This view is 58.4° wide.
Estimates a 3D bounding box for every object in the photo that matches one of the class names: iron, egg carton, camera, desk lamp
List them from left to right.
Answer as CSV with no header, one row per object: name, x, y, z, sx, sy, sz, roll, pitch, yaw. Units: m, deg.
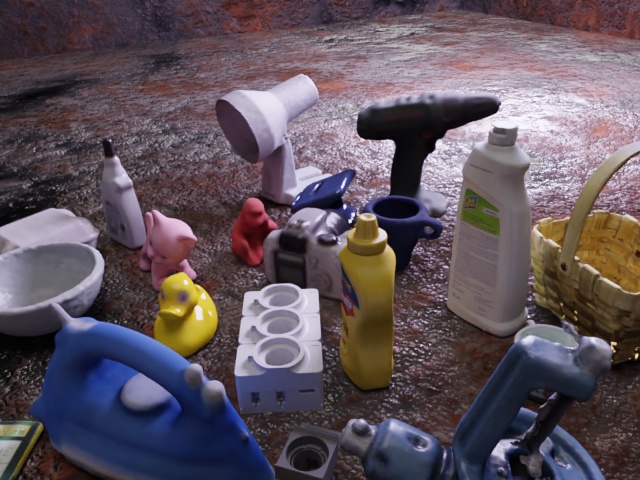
egg carton,-0.413,0.008,0.854,0.107,0.069,0.151,19,36,32
iron,-0.151,0.143,0.529,0.257,0.141,0.119,12,32,23
desk lamp,-0.072,-0.176,1.018,0.204,0.214,0.117,-23,36,-33
camera,0.007,0.003,0.811,0.142,0.101,0.137,11,32,22

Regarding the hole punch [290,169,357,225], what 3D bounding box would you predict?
hole punch,0.006,-0.067,0.945,0.101,0.091,0.109,7,30,14

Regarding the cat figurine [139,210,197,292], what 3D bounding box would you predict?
cat figurine,-0.217,0.003,0.804,0.067,0.118,0.127,-20,34,-29

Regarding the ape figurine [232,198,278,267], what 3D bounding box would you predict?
ape figurine,-0.100,-0.019,0.864,0.078,0.092,0.076,-14,32,-21

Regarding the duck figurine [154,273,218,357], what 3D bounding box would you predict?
duck figurine,-0.167,0.080,0.699,0.077,0.086,0.104,3,30,9

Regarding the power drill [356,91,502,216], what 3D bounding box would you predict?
power drill,0.175,-0.150,0.965,0.229,0.209,0.076,6,30,14

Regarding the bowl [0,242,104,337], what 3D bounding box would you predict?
bowl,-0.357,0.072,0.732,0.167,0.075,0.167,-1,29,1

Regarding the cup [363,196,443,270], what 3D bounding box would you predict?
cup,0.119,-0.002,0.822,0.117,0.095,0.092,17,34,29

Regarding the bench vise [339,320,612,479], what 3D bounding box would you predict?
bench vise,0.117,0.157,0.412,0.207,0.220,0.121,-1,29,1

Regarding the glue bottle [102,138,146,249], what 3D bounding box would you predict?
glue bottle,-0.312,-0.074,0.889,0.077,0.173,0.037,23,38,36
